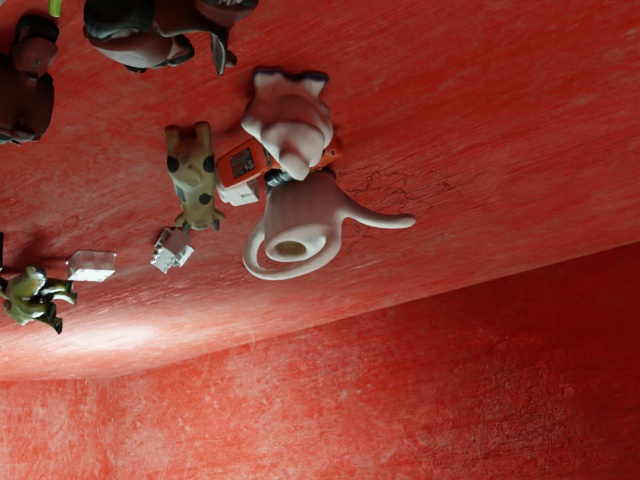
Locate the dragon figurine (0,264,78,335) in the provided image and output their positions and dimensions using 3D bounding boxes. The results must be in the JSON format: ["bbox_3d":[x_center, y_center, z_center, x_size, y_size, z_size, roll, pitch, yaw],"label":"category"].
[{"bbox_3d":[-0.696,0.111,1.163,0.242,0.125,0.401,14,148,-5],"label":"dragon figurine"}]

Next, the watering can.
[{"bbox_3d":[0.003,-0.048,0.949,0.345,0.230,0.102,-20,141,23],"label":"watering can"}]

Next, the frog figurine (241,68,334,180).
[{"bbox_3d":[-0.040,-0.147,0.715,0.137,0.162,0.121,9,154,-43],"label":"frog figurine"}]
